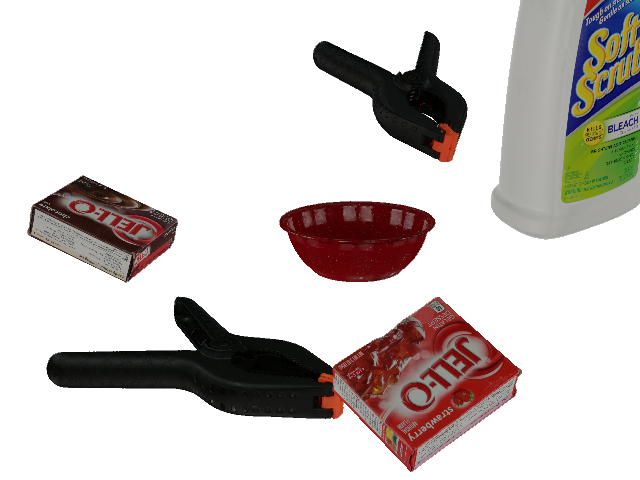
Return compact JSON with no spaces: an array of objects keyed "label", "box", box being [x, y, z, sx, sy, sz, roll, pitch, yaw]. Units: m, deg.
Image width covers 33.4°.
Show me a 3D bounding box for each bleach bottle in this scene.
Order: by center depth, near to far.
[{"label":"bleach bottle","box":[0.160,-0.131,0.664,0.102,0.251,0.068,-18,32,-23]}]

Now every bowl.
[{"label":"bowl","box":[0.038,0.004,1.106,0.162,0.055,0.162,-1,16,0]}]

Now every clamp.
[{"label":"clamp","box":[-0.073,0.089,0.800,0.210,0.036,0.164,9,19,21]},{"label":"clamp","box":[0.064,-0.128,0.911,0.120,0.039,0.171,-8,40,-9]}]

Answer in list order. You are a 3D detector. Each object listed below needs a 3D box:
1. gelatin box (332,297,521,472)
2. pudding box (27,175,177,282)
[{"label":"gelatin box","box":[0.063,0.083,0.637,0.089,0.030,0.073,-31,55,-24]},{"label":"pudding box","box":[-0.207,-0.013,1.018,0.113,0.039,0.090,23,27,11]}]
